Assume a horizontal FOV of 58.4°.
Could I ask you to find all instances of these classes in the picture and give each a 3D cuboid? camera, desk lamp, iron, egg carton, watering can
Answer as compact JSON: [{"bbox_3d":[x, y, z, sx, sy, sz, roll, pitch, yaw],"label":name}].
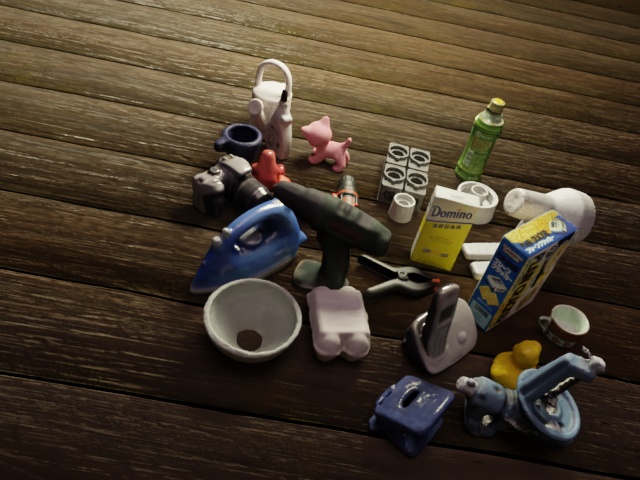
[{"bbox_3d":[-0.179,-0.110,1.223,0.136,0.101,0.143,36,47,22],"label":"camera"},{"bbox_3d":[0.434,-0.017,1.195,0.203,0.213,0.117,0,44,-14],"label":"desk lamp"},{"bbox_3d":[-0.139,-0.001,1.089,0.118,0.141,0.259,37,48,24],"label":"iron"},{"bbox_3d":[0.033,0.148,1.027,0.107,0.069,0.150,1,44,-13],"label":"egg carton"},{"bbox_3d":[-0.121,-0.350,1.421,0.101,0.194,0.173,8,43,-5],"label":"watering can"}]

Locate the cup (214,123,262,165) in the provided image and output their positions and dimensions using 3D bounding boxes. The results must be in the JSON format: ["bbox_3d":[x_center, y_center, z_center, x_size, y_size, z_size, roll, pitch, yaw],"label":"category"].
[{"bbox_3d":[-0.193,-0.205,1.323,0.118,0.095,0.091,-24,54,-33],"label":"cup"}]

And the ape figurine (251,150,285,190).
[{"bbox_3d":[-0.118,-0.165,1.303,0.078,0.092,0.076,11,43,-2],"label":"ape figurine"}]

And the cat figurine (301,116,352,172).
[{"bbox_3d":[0.016,-0.242,1.398,0.127,0.118,0.067,18,43,5],"label":"cat figurine"}]

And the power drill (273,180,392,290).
[{"bbox_3d":[0.010,0.004,1.071,0.229,0.208,0.076,17,43,5],"label":"power drill"}]

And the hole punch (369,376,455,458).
[{"bbox_3d":[0.144,0.270,0.911,0.101,0.091,0.109,36,47,22],"label":"hole punch"}]

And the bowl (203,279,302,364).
[{"bbox_3d":[-0.117,0.150,0.984,0.167,0.075,0.167,7,43,-6],"label":"bowl"}]

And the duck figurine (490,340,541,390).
[{"bbox_3d":[0.357,0.218,1.023,0.105,0.086,0.077,-26,55,-34],"label":"duck figurine"}]

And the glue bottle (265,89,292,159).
[{"bbox_3d":[-0.093,-0.282,1.373,0.037,0.173,0.078,-21,53,-31],"label":"glue bottle"}]

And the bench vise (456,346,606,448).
[{"bbox_3d":[0.328,0.246,0.887,0.208,0.220,0.121,2,44,-12],"label":"bench vise"}]

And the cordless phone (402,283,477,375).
[{"bbox_3d":[0.229,0.137,1.003,0.148,0.185,0.094,-26,55,-34],"label":"cordless phone"}]
